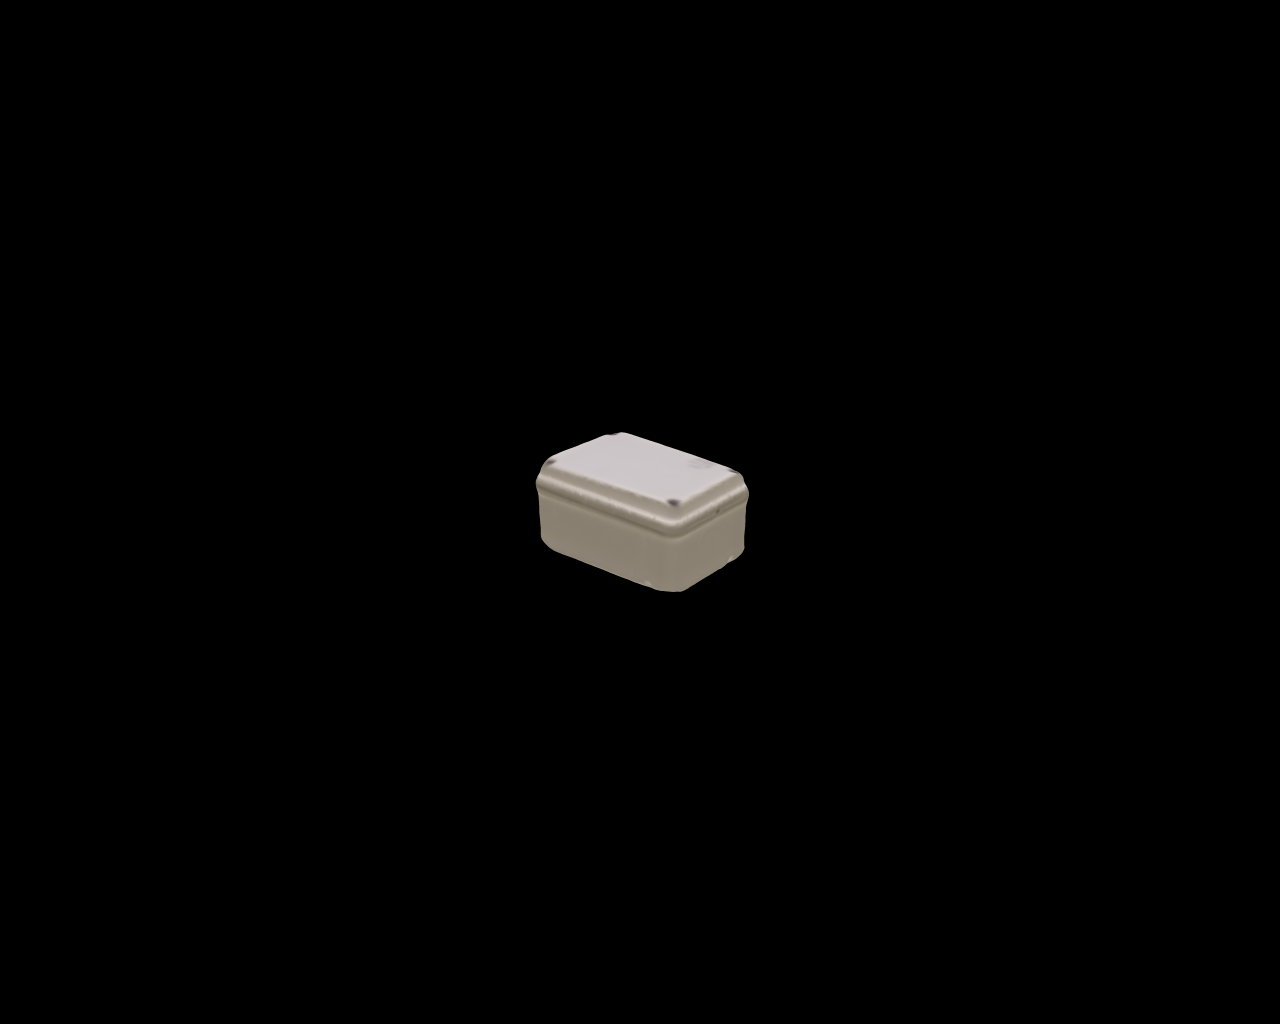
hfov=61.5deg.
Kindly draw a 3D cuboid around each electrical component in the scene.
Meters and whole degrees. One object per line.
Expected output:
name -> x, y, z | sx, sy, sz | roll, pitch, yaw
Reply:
electrical component -> 0.001, -0.003, 0.650 | 0.113, 0.057, 0.078 | 20, 32, 36
